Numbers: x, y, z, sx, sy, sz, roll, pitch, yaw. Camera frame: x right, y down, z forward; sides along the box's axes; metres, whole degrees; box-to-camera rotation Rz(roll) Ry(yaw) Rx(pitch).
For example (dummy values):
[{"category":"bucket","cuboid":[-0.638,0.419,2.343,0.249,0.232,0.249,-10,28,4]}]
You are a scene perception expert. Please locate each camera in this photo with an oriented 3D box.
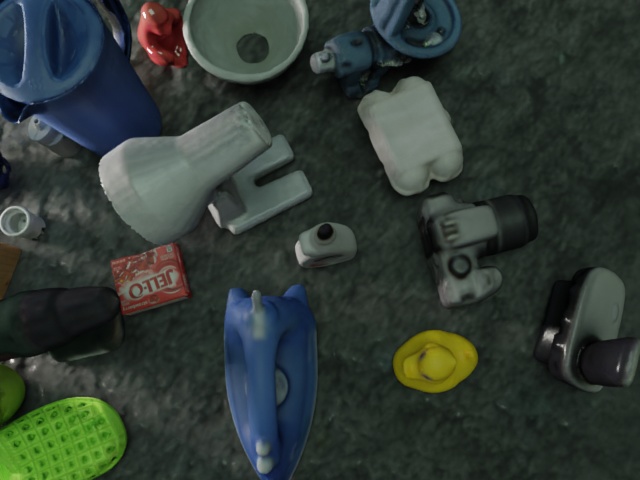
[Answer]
[{"category":"camera","cuboid":[0.202,0.002,0.709,0.137,0.101,0.143,-14,80,-1]}]

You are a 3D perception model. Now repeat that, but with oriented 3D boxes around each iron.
[{"category":"iron","cuboid":[-0.061,0.179,0.666,0.118,0.141,0.258,-4,80,1]}]

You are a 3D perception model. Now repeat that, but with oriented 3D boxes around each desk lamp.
[{"category":"desk lamp","cuboid":[-0.124,-0.078,0.674,0.203,0.213,0.118,-28,81,-3]}]

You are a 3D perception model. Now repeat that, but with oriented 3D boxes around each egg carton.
[{"category":"egg carton","cuboid":[0.120,-0.137,0.751,0.107,0.069,0.150,-24,81,-2]}]

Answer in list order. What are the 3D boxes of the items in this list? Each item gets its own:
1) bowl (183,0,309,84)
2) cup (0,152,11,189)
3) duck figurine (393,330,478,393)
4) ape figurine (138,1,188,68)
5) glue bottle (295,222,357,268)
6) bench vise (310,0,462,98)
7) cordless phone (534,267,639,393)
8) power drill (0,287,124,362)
[{"category":"bowl","cuboid":[-0.096,-0.280,0.777,0.167,0.075,0.167,0,80,2]},{"category":"cup","cuboid":[-0.438,-0.093,0.745,0.117,0.095,0.092,29,83,6]},{"category":"duck figurine","cuboid":[0.143,0.148,0.694,0.104,0.086,0.077,-10,80,0]},{"category":"ape figurine","cuboid":[-0.215,-0.285,0.773,0.076,0.092,0.078,32,83,7]},{"category":"glue bottle","cuboid":[0.006,0.002,0.678,0.078,0.173,0.037,-15,80,-1]},{"category":"bench vise","cuboid":[0.094,-0.259,0.695,0.207,0.220,0.121,-44,82,-5]},{"category":"cordless phone","cuboid":[0.325,0.101,0.647,0.094,0.185,0.148,15,81,4]},{"category":"power drill","cuboid":[-0.307,0.098,0.652,0.229,0.208,0.075,-14,80,-1]}]
